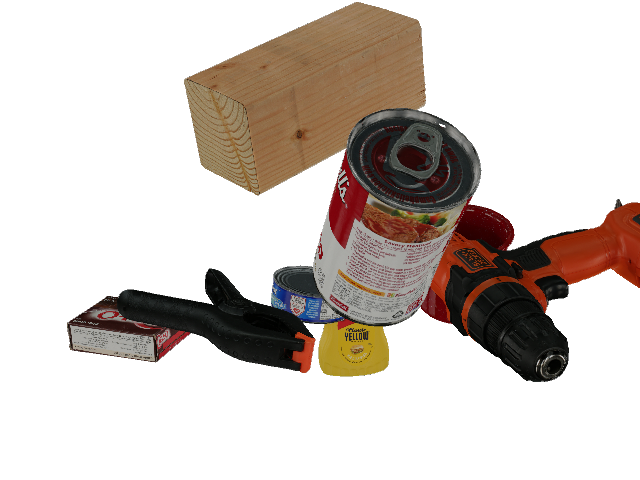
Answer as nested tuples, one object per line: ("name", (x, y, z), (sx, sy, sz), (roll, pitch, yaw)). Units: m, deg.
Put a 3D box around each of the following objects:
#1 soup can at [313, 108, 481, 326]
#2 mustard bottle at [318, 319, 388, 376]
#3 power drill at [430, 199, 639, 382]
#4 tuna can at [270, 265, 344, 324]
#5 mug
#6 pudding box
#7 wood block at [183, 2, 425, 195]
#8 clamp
("soup can", (0.037, -0.010, 0.559), (0.068, 0.068, 0.102), (0, -38, -13))
("mustard bottle", (0.046, 0.088, 1.449), (0.096, 0.192, 0.058), (-3, 21, -6))
("power drill", (0.183, 0.031, 0.775), (0.187, 0.057, 0.184), (-10, 28, -16))
("tuna can", (-0.010, 0.057, 1.133), (0.086, 0.034, 0.086), (7, 18, -3))
("mug", (0.134, 0.030, 0.982), (0.093, 0.081, 0.117), (-9, 33, -11))
("pudding box", (-0.215, 0.099, 1.207), (0.114, 0.039, 0.090), (4, 17, 19))
("wood block", (-0.009, -0.134, 0.971), (0.205, 0.091, 0.090), (-30, 40, -30))
("clamp", (-0.070, 0.063, 0.892), (0.172, 0.039, 0.120), (20, 26, 24))
